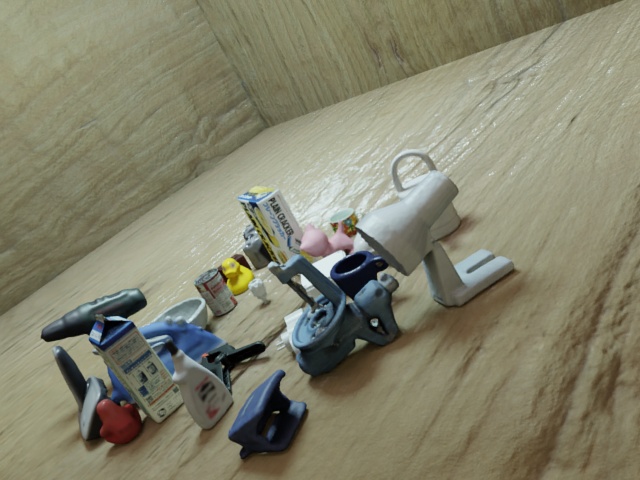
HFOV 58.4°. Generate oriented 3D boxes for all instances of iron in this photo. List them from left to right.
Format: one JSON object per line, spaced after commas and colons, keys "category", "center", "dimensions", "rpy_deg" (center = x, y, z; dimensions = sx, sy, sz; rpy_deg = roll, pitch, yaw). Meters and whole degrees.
{"category": "iron", "center": [-0.342, 0.234, 1.217], "dimensions": [0.258, 0.142, 0.118], "rpy_deg": [-29, 20, -3]}

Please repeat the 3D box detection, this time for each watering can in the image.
{"category": "watering can", "center": [0.218, -0.100, 1.209], "dimensions": [0.101, 0.194, 0.172], "rpy_deg": [-29, 20, 0]}

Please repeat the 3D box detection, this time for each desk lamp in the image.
{"category": "desk lamp", "center": [0.187, 0.005, 0.967], "dimensions": [0.203, 0.214, 0.117], "rpy_deg": [-32, 20, -10]}

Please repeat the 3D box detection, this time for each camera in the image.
{"category": "camera", "center": [-0.141, -0.009, 1.600], "dimensions": [0.136, 0.101, 0.143], "rpy_deg": [-24, 20, 11]}

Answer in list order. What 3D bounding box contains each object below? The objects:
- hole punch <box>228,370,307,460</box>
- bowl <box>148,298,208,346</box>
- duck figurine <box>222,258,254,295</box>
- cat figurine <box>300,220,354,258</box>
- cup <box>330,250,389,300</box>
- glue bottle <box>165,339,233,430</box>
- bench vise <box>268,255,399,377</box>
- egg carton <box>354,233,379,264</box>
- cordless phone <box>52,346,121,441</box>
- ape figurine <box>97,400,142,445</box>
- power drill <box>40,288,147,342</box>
{"category": "hole punch", "center": [-0.091, 0.266, 0.881], "dimensions": [0.100, 0.091, 0.109], "rpy_deg": [-17, 23, 30]}
{"category": "bowl", "center": [-0.328, 0.212, 1.348], "dimensions": [0.167, 0.075, 0.167], "rpy_deg": [-25, 20, 10]}
{"category": "duck figurine", "center": [-0.223, 0.085, 1.504], "dimensions": [0.077, 0.086, 0.104], "rpy_deg": [-25, 20, 10]}
{"category": "cat figurine", "center": [0.012, 0.005, 1.340], "dimensions": [0.128, 0.118, 0.067], "rpy_deg": [-33, 21, -13]}
{"category": "cup", "center": [0.089, 0.077, 1.095], "dimensions": [0.117, 0.095, 0.092], "rpy_deg": [-18, 22, 26]}
{"category": "glue bottle", "center": [-0.220, 0.241, 0.991], "dimensions": [0.037, 0.173, 0.078], "rpy_deg": [-12, 26, 37]}
{"category": "bench vise", "center": [0.019, 0.096, 0.958], "dimensions": [0.208, 0.220, 0.121], "rpy_deg": [-36, 21, -19]}
{"category": "egg carton", "center": [0.136, -0.004, 1.269], "dimensions": [0.107, 0.069, 0.150], "rpy_deg": [-19, 22, 25]}
{"category": "cordless phone", "center": [-0.493, 0.307, 1.172], "dimensions": [0.094, 0.185, 0.147], "rpy_deg": [-38, 22, -24]}
{"category": "ape figurine", "center": [-0.389, 0.340, 1.092], "dimensions": [0.078, 0.092, 0.076], "rpy_deg": [-37, 22, -22]}
{"category": "power drill", "center": [-0.485, 0.226, 1.325], "dimensions": [0.230, 0.209, 0.075], "rpy_deg": [-36, 21, -20]}
